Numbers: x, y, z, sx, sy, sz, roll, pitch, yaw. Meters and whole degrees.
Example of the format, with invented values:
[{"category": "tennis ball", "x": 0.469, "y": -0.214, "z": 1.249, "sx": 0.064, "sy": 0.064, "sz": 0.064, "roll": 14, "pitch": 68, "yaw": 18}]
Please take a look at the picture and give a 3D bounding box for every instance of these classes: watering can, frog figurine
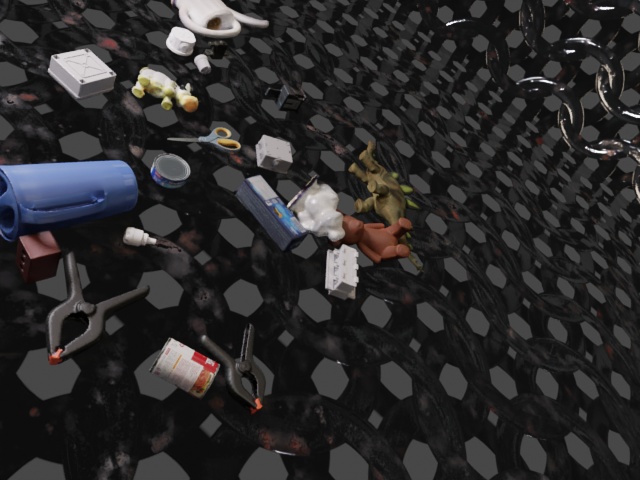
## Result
[{"category": "watering can", "x": -0.343, "y": -0.758, "z": 1.725, "sx": 0.353, "sy": 0.225, "sz": 0.102, "roll": -34, "pitch": -13, "yaw": -48}, {"category": "frog figurine", "x": 0.004, "y": -0.066, "z": 1.317, "sx": 0.140, "sy": 0.159, "sz": 0.121, "roll": -47, "pitch": 2, "yaw": -29}]
